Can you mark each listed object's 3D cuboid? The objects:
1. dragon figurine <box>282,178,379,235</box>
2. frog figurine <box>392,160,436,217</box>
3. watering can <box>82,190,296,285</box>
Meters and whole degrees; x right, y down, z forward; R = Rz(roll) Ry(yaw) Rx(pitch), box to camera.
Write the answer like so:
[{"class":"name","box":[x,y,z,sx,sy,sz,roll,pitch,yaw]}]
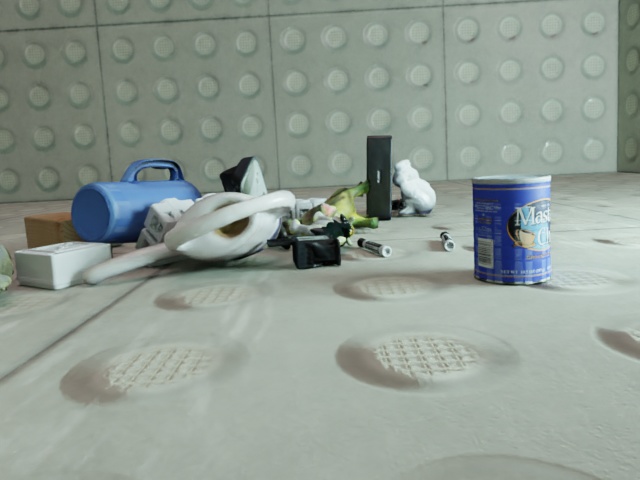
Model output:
[{"class":"dragon figurine","box":[0.004,-0.063,1.251,0.243,0.122,0.409,-13,1,-8]},{"class":"frog figurine","box":[0.268,-0.149,1.467,0.123,0.158,0.138,5,11,39]},{"class":"watering can","box":[-0.196,-0.006,0.862,0.347,0.104,0.224,-22,-5,7]}]
